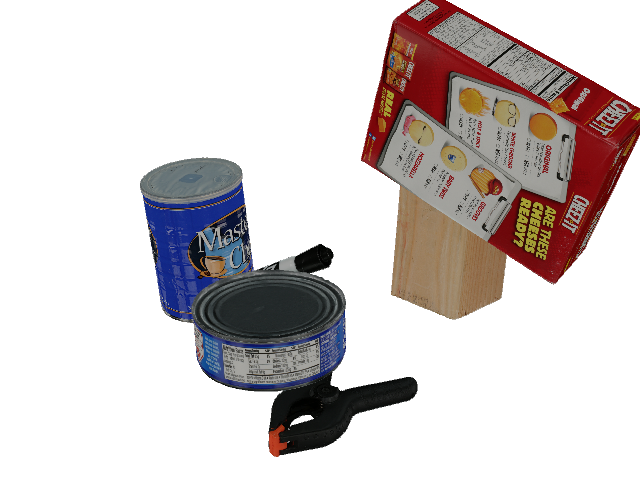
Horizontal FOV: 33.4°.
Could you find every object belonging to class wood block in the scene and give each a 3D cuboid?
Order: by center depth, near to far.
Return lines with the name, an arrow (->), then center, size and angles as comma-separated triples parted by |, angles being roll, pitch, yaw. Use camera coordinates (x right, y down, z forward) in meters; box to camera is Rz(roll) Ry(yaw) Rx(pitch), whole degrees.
wood block -> 0.142, -0.035, 1.116 | 0.090, 0.206, 0.090 | 21, 27, 39

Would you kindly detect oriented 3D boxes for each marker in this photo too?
marker -> -0.042, 0.029, 0.825 | 0.121, 0.020, 0.020 | -22, -11, 29

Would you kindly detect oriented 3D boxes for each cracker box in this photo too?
cracker box -> 0.148, -0.088, 0.911 | 0.214, 0.164, 0.072 | 34, 51, 19

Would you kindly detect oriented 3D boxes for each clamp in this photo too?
clamp -> 0.002, 0.158, 1.087 | 0.171, 0.039, 0.120 | -23, 33, -36

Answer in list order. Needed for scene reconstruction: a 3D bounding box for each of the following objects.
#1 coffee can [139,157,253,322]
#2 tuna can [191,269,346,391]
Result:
coffee can -> -0.123, -0.001, 1.093 | 0.103, 0.140, 0.103 | -5, 26, 2
tuna can -> -0.028, 0.049, 0.596 | 0.086, 0.034, 0.086 | -2, 24, 1
